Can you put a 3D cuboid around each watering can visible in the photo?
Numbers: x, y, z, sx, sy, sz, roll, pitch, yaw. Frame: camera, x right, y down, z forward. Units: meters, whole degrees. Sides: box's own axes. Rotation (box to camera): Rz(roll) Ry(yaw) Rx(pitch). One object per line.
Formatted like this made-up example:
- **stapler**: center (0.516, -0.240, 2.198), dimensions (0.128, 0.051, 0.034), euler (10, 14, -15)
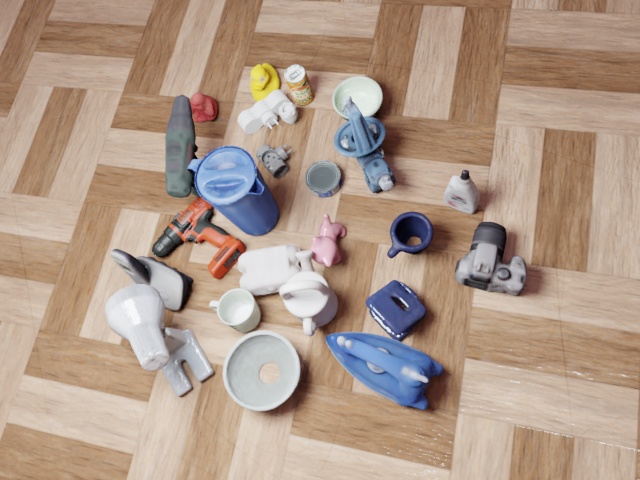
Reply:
- **watering can**: center (-0.029, 0.109, 1.199), dimensions (0.101, 0.194, 0.172), euler (-26, 68, 1)

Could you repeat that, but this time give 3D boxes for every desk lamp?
- **desk lamp**: center (-0.341, 0.211, 1.212), dimensions (0.118, 0.214, 0.203), euler (-36, 68, -3)

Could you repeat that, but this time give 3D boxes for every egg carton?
- **egg carton**: center (-0.111, 0.069, 1.296), dimensions (0.150, 0.069, 0.107), euler (-11, 69, 7)

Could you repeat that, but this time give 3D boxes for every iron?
- **iron**: center (0.112, 0.241, 1.154), dimensions (0.257, 0.142, 0.119), euler (22, 77, 17)

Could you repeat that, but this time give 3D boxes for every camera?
- **camera**: center (0.365, 0.034, 1.200), dimensions (0.143, 0.101, 0.137), euler (13, 74, 15)

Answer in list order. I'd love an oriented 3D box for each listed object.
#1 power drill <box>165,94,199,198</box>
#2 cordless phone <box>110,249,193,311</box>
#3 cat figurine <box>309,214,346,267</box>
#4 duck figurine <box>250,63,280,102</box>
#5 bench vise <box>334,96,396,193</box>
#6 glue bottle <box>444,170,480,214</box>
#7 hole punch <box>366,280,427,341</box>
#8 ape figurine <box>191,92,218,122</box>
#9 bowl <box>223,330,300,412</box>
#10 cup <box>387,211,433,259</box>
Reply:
- **power drill**: center (-0.304, -0.193, 1.349), dimensions (0.075, 0.209, 0.229), euler (-2, 71, 11)
- **cordless phone**: center (-0.381, 0.082, 1.281), dimensions (0.147, 0.185, 0.094), euler (19, 76, 17)
- **cat figurine**: center (0.012, 0.005, 1.269), dimensions (0.067, 0.118, 0.128), euler (4, 72, 12)
- **duck figurine**: center (-0.148, -0.413, 1.462), dimensions (0.077, 0.086, 0.104), euler (6, 72, 13)
- **bench vise**: center (0.111, -0.217, 1.272), dimensions (0.121, 0.220, 0.207), euler (-44, 69, -6)
- **glue bottle**: center (0.305, -0.110, 1.223), dimensions (0.078, 0.173, 0.037), euler (20, 76, 17)
- **hole punch**: center (0.161, 0.142, 1.207), dimensions (0.101, 0.091, 0.108), euler (-43, 69, -6)
- **ape figurine**: center (-0.303, -0.345, 1.465), dimensions (0.077, 0.092, 0.076), euler (41, 83, 21)
- **bowl**: center (-0.116, 0.281, 1.220), dimensions (0.167, 0.075, 0.167), euler (-3, 70, 10)
- **cup**: center (0.192, 0.005, 1.246), dimensions (0.091, 0.095, 0.118), euler (41, 83, 21)
